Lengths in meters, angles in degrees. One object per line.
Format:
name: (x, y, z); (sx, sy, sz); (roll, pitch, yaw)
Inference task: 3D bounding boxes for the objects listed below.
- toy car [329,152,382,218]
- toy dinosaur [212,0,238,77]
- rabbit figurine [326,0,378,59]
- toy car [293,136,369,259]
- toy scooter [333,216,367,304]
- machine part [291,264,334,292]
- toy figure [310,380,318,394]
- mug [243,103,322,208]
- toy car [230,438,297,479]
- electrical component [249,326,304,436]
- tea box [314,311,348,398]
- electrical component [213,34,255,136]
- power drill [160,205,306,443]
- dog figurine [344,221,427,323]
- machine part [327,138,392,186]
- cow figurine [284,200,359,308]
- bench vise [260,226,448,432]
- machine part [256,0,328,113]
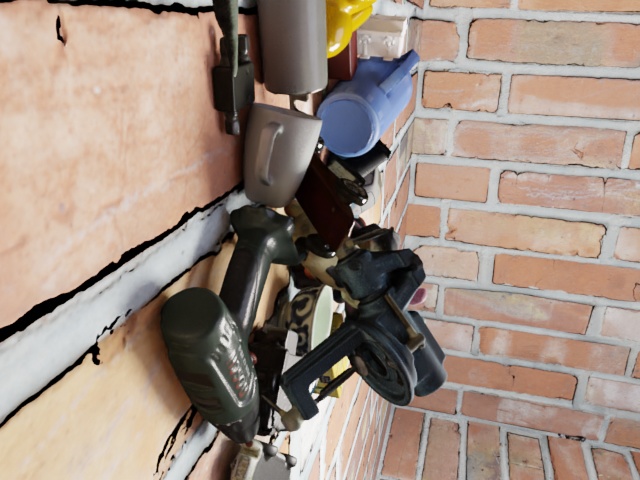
toy car: (0.064, -0.103, 0.997); (0.109, 0.103, 0.161); (74, 28, -60)
toy dinosaur: (-0.041, -0.350, 0.416); (0.192, 0.131, 0.404); (31, 74, -30)
rabbit figurine: (0.021, -0.340, 0.752); (0.162, 0.122, 0.173); (-68, 176, -75)
toy car: (-0.001, -0.058, 0.633); (0.089, 0.053, 0.202); (-59, -144, 20)
toy scooter: (0.060, 0.040, 1.111); (0.135, 0.075, 0.183); (28, 72, -76)
machine part: (-0.002, -0.003, 0.873); (0.179, 0.056, 0.179); (5, 90, -76)
toy figure: (-0.026, 0.185, 0.869); (0.064, 0.058, 0.154); (-36, -147, 51)
mug: (-0.047, -0.088, 0.587); (0.109, 0.081, 0.107); (-79, -179, -72)
toy car: (-0.078, 0.309, 0.710); (0.201, 0.056, 0.073); (69, 36, -60)
electrical component: (-0.063, 0.183, 0.706); (0.114, 0.058, 0.134); (55, 44, -73)
tea box: (0.009, 0.211, 0.989); (0.169, 0.068, 0.098); (77, 24, -53)
electrical component: (-0.083, -0.154, 0.534); (0.063, 0.021, 0.093); (-58, 151, -62)
power drill: (-0.082, 0.083, 0.561); (0.231, 0.086, 0.207); (74, 33, -53)
dog figurine: (0.079, 0.065, 0.916); (0.219, 0.192, 0.108); (50, 38, -21)
machine part: (0.067, -0.130, 0.933); (0.139, 0.084, 0.039); (-37, 152, -31)
cow figurine: (0.031, 0.032, 0.729); (0.085, 0.127, 0.194); (-55, 131, -14)
bench vise: (0.040, 0.117, 0.623); (0.240, 0.129, 0.223); (-35, 107, -24)
machine part: (-0.031, -0.250, 0.587); (0.079, 0.079, 0.242); (-65, 157, -53)
